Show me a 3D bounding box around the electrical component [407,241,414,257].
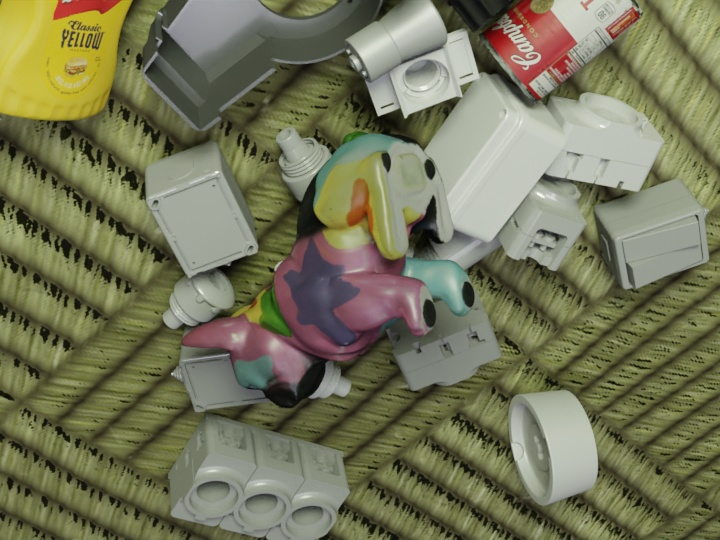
[{"bbox_3d":[0.000,0.000,0.906,0.057,0.058,0.078,19,120,-27],"label":"electrical component"}]

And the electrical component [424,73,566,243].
[{"bbox_3d":[0.098,-0.089,0.849,0.057,0.078,0.113,21,119,-28],"label":"electrical component"}]

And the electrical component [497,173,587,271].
[{"bbox_3d":[0.142,-0.052,0.878,0.050,0.089,0.055,15,121,-22],"label":"electrical component"}]

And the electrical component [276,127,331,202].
[{"bbox_3d":[-0.043,-0.084,0.844,0.043,0.043,0.062,-29,126,9],"label":"electrical component"}]

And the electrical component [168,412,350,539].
[{"bbox_3d":[-0.097,0.207,1.034,0.150,0.061,0.089,20,119,-24],"label":"electrical component"}]

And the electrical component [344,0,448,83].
[{"bbox_3d":[0.022,-0.160,0.750,0.065,0.044,0.044,-33,127,-6],"label":"electrical component"}]

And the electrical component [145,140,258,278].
[{"bbox_3d":[-0.122,-0.045,0.844,0.062,0.061,0.096,-21,127,3],"label":"electrical component"}]

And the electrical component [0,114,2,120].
[{"bbox_3d":[-0.324,-0.119,0.746,0.121,0.063,0.078,-23,127,5],"label":"electrical component"}]

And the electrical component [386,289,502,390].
[{"bbox_3d":[0.077,0.066,0.975,0.089,0.050,0.055,-22,127,4],"label":"electrical component"}]

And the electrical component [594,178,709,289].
[{"bbox_3d":[0.261,-0.032,0.936,0.096,0.061,0.061,-19,127,2],"label":"electrical component"}]

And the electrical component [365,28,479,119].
[{"bbox_3d":[0.042,-0.153,0.798,0.081,0.063,0.042,-20,130,3],"label":"electrical component"}]

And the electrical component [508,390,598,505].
[{"bbox_3d":[0.192,0.168,1.042,0.060,0.108,0.108,-10,127,-12],"label":"electrical component"}]

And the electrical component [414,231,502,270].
[{"bbox_3d":[0.079,-0.018,0.918,0.081,0.043,0.043,-35,125,13],"label":"electrical component"}]

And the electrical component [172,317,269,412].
[{"bbox_3d":[-0.117,0.078,0.941,0.096,0.061,0.061,-8,127,3],"label":"electrical component"}]

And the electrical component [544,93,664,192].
[{"bbox_3d":[0.193,-0.106,0.873,0.089,0.050,0.055,8,124,-18],"label":"electrical component"}]

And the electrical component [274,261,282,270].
[{"bbox_3d":[-0.056,0.020,0.918,0.043,0.043,0.062,-18,126,1],"label":"electrical component"}]

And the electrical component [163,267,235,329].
[{"bbox_3d":[-0.140,0.026,0.904,0.062,0.048,0.048,-38,125,24],"label":"electrical component"}]

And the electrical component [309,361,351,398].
[{"bbox_3d":[-0.037,0.097,0.978,0.062,0.043,0.043,27,116,-29],"label":"electrical component"}]
